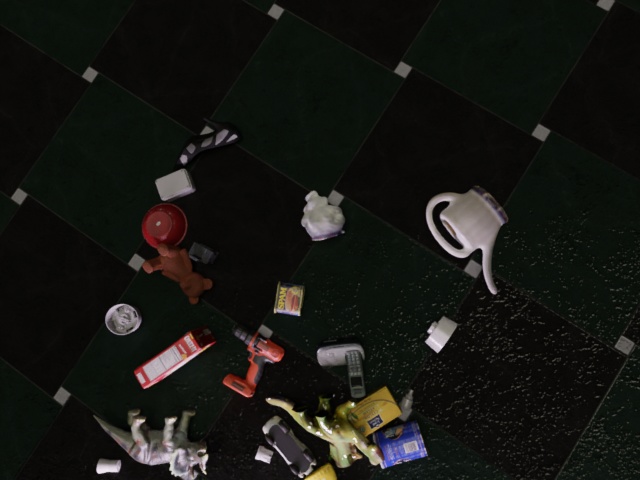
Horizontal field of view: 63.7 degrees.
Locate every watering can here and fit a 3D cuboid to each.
[{"bbox_3d":[0.492,-0.022,1.606,0.224,0.103,0.350,-40,80,-2],"label":"watering can"}]

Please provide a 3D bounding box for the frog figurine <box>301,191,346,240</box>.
[{"bbox_3d":[0.005,-0.083,1.655,0.136,0.124,0.159,-14,94,23],"label":"frog figurine"}]

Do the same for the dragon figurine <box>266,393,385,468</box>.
[{"bbox_3d":[0.021,0.586,1.543,0.408,0.124,0.240,-6,106,41],"label":"dragon figurine"}]
